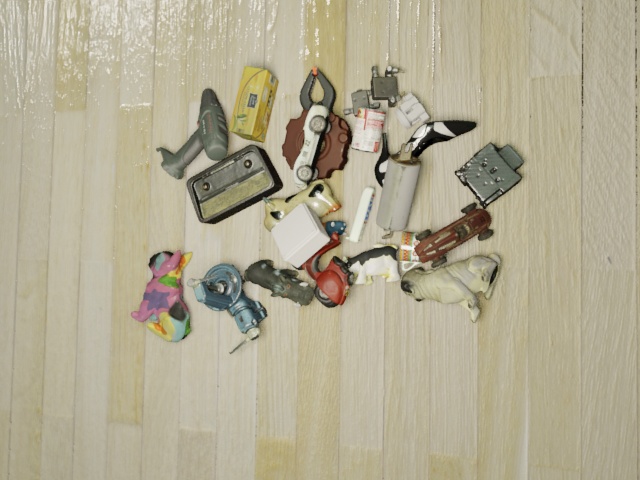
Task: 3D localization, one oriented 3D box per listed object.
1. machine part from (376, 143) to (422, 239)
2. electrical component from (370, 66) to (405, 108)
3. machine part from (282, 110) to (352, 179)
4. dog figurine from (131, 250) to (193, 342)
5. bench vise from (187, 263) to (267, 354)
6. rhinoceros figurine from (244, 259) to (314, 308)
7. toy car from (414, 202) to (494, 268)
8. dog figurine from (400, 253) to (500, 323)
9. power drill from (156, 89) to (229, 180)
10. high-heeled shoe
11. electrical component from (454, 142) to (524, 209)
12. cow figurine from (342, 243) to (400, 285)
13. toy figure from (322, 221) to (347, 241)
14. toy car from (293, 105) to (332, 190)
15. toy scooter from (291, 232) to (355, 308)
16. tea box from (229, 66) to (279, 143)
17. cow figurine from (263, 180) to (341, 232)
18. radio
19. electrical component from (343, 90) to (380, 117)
[{"bbox_3d":[0.182,-0.109,1.249,0.079,0.079,0.243,16,119,15],"label":"machine part"},{"bbox_3d":[0.165,-0.375,1.308,0.078,0.045,0.102,3,83,-11],"label":"electrical component"},{"bbox_3d":[-0.009,-0.235,1.325,0.180,0.056,0.179,2,97,16],"label":"machine part"},{"bbox_3d":[-0.388,0.134,1.412,0.192,0.108,0.219,30,93,15],"label":"dog figurine"},{"bbox_3d":[-0.234,0.145,1.311,0.129,0.240,0.224,-27,65,16],"label":"bench vise"},{"bbox_3d":[-0.097,0.104,1.331,0.191,0.112,0.073,23,92,23],"label":"rhinoceros figurine"},{"bbox_3d":[0.307,-0.012,1.223,0.202,0.053,0.089,-27,89,-17],"label":"toy car"},{"bbox_3d":[0.298,0.080,1.241,0.191,0.121,0.172,24,60,32],"label":"dog figurine"},{"bbox_3d":[-0.331,-0.269,1.417,0.207,0.086,0.232,-33,55,11],"label":"power drill"},{"bbox_3d":[0.249,-0.199,1.273,0.249,0.086,0.145,-7,93,16],"label":"high-heeled shoe"},{"bbox_3d":[0.396,-0.155,1.238,0.134,0.058,0.115,-41,80,10],"label":"electrical component"},{"bbox_3d":[0.109,0.060,1.298,0.167,0.068,0.098,-5,87,15],"label":"cow figurine"},{"bbox_3d":[-0.003,-0.004,1.335,0.154,0.064,0.058,-36,66,12],"label":"toy figure"},{"bbox_3d":[-0.020,-0.215,1.263,0.056,0.073,0.201,18,101,10],"label":"toy car"},{"bbox_3d":[0.020,0.061,1.266,0.135,0.075,0.184,-45,68,14],"label":"toy scooter"},{"bbox_3d":[-0.168,-0.344,1.378,0.068,0.098,0.169,15,90,15],"label":"tea box"},{"bbox_3d":[-0.058,-0.081,1.343,0.195,0.085,0.127,-32,86,14],"label":"cow figurine"},{"bbox_3d":[-0.224,-0.143,1.395,0.230,0.073,0.131,-26,81,12],"label":"radio"},{"bbox_3d":[0.102,-0.343,1.343,0.094,0.021,0.063,-11,85,14],"label":"electrical component"}]
